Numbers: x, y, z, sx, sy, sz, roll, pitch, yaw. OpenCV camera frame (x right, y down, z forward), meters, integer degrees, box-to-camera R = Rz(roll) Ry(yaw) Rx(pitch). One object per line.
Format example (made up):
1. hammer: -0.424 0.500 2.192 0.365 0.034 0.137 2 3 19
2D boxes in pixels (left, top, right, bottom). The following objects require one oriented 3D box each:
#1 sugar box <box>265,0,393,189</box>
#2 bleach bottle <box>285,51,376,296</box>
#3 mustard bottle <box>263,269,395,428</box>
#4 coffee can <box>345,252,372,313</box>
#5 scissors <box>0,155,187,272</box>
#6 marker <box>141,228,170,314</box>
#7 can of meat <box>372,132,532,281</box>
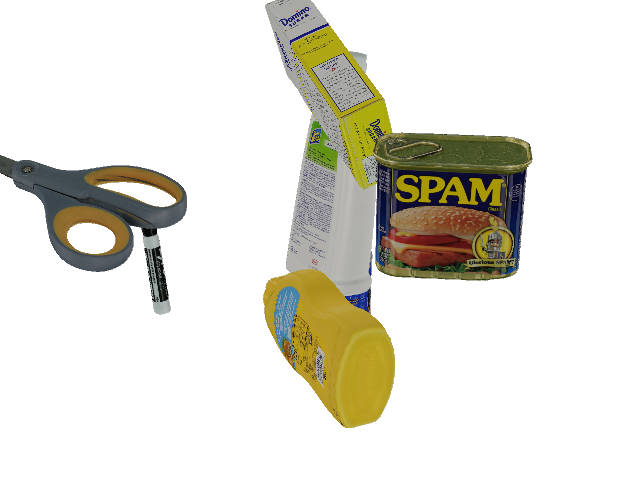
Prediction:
1. sugar box: 0.011 -0.135 0.935 0.048 0.176 0.093 -24 -40 -4
2. bleach bottle: 0.023 -0.074 1.145 0.067 0.251 0.103 -7 24 -40
3. mustard bottle: -0.004 0.080 0.953 0.058 0.096 0.192 -11 27 -24
4. coffee can: 0.022 0.083 1.526 0.103 0.140 0.103 0 21 0
5. scissors: -0.185 -0.027 0.672 0.202 0.016 0.096 9 44 9
6. marker: -0.182 0.023 1.172 0.020 0.121 0.020 -5 21 2
7. can of meat: 0.085 -0.022 0.709 0.102 0.084 0.057 3 25 6
